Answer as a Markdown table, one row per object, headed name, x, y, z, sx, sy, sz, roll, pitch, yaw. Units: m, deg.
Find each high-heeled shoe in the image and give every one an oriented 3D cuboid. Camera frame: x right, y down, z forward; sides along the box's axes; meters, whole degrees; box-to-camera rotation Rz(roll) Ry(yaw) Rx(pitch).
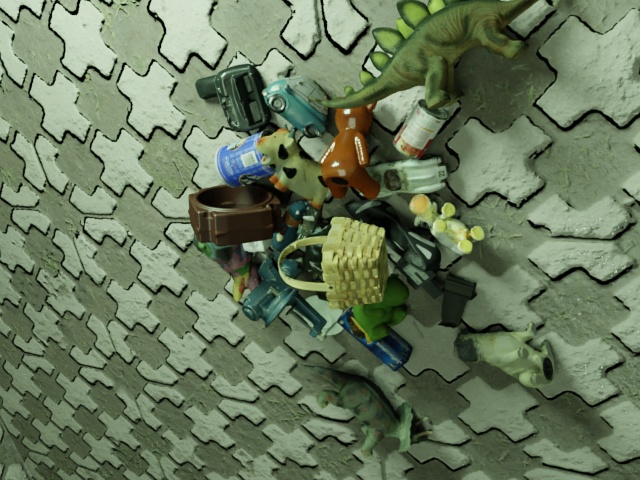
| name | x | y | z | sx | sy | sz | roll | pitch | yaw |
| --- | --- | --- | --- | --- | --- | --- | --- | --- | --- |
| high-heeled shoe | 0.150 | -0.007 | 1.181 | 0.249 | 0.145 | 0.086 | 21 | 124 | 13 |

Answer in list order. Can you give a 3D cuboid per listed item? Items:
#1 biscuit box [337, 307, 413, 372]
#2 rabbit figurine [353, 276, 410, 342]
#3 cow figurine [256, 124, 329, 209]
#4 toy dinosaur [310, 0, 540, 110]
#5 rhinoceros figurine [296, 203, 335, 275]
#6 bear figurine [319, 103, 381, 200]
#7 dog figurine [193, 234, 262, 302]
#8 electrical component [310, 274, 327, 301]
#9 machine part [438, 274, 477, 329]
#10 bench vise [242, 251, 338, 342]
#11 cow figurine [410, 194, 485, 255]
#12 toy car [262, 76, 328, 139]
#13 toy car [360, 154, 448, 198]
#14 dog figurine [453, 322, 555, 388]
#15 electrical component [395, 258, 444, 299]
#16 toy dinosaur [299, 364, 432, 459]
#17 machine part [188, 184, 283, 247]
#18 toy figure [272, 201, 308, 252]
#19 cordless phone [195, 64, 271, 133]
| name | x | y | z | sx | sy | sz | roll | pitch | yaw |
| --- | --- | --- | --- | --- | --- | --- | --- | --- | --- |
| biscuit box | 0.143 | 0.245 | 1.383 | 0.203 | 0.059 | 0.063 | 40 | 127 | 0 |
| rabbit figurine | 0.152 | 0.132 | 1.282 | 0.159 | 0.121 | 0.170 | 54 | 145 | 17 |
| cow figurine | -0.053 | -0.165 | 1.173 | 0.195 | 0.086 | 0.127 | 27 | 99 | -27 |
| toy dinosaur | 0.199 | -0.338 | 0.976 | 0.471 | 0.105 | 0.198 | -31 | 86 | 20 |
| rhinoceros figurine | -0.003 | -0.004 | 1.292 | 0.112 | 0.073 | 0.190 | 10 | 125 | 8 |
| bear figurine | 0.069 | -0.198 | 1.128 | 0.120 | 0.196 | 0.131 | 1 | 156 | 31 |
| dog figurine | -0.227 | 0.059 | 1.395 | 0.109 | 0.191 | 0.219 | -14 | 95 | 25 |
| electrical component | 0.023 | 0.123 | 1.386 | 0.102 | 0.045 | 0.078 | 8 | 148 | 26 |
| machine part | 0.317 | 0.147 | 1.255 | 0.084 | 0.039 | 0.138 | 15 | 122 | 12 |
| bench vise | -0.068 | 0.150 | 1.323 | 0.240 | 0.224 | 0.129 | 41 | 130 | 3 |
| cow figurine | 0.261 | -0.034 | 1.156 | 0.167 | 0.068 | 0.098 | 39 | 171 | 4 |
| toy car | -0.038 | -0.292 | 1.142 | 0.161 | 0.109 | 0.103 | 36 | 106 | -7 |
| toy car | 0.173 | -0.135 | 1.152 | 0.202 | 0.056 | 0.073 | -3 | 116 | 28 |
| dog figurine | 0.426 | 0.277 | 1.250 | 0.191 | 0.121 | 0.172 | -18 | 105 | 48 |
| electrical component | 0.240 | 0.077 | 1.245 | 0.119 | 0.048 | 0.075 | 42 | 128 | -1 |
| toy dinosaur | 0.128 | 0.450 | 1.480 | 0.405 | 0.131 | 0.192 | 44 | 115 | 3 |
| machine part | -0.202 | -0.066 | 1.269 | 0.201 | 0.201 | 0.087 | -10 | 116 | -19 |
| toy figure | -0.074 | -0.038 | 1.324 | 0.058 | 0.064 | 0.154 | 21 | 122 | -9 |
| cordless phone | -0.213 | -0.318 | 1.238 | 0.184 | 0.089 | 0.146 | 3 | 120 | 38 |
